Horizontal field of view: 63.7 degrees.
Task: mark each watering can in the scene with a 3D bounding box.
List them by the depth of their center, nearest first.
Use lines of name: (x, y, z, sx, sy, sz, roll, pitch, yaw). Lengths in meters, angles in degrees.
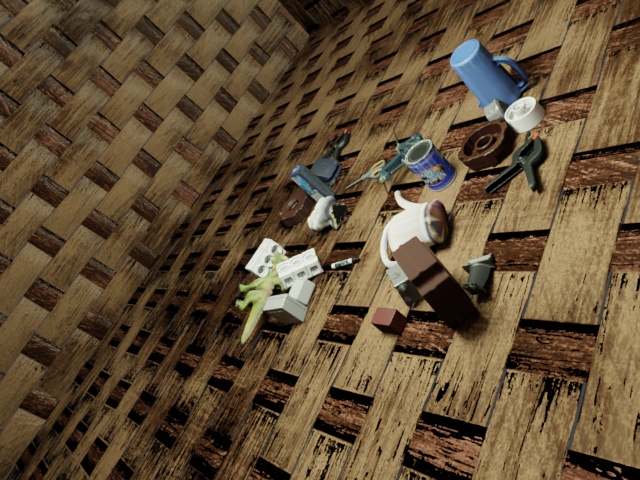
watering can: (0.283, -0.061, 1.561, 0.222, 0.102, 0.356, -24, 36, 37)

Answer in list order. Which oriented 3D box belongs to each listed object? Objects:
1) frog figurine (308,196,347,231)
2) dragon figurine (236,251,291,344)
frog figurine: (0.006, -0.101, 1.998, 0.159, 0.121, 0.139, -4, 69, 39)
dragon figurine: (-0.178, 0.192, 1.910, 0.241, 0.120, 0.420, -29, 33, 17)
